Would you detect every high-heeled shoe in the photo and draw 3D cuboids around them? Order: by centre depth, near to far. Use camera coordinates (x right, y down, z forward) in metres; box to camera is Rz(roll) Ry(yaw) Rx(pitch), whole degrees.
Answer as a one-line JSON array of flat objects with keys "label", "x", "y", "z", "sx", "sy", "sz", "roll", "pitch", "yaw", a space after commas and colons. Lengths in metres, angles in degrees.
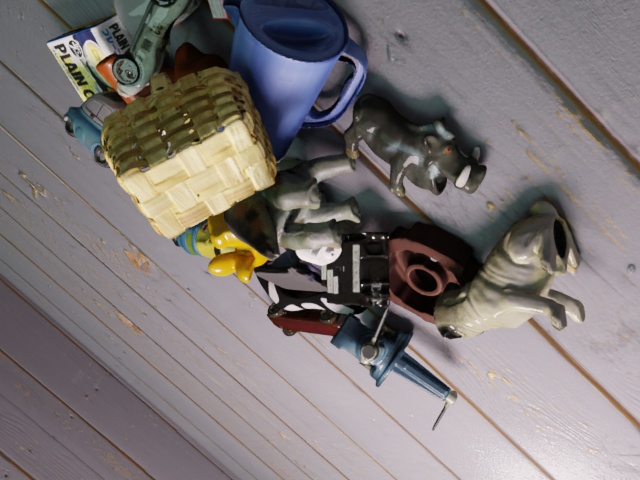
[{"label": "high-heeled shoe", "x": -0.022, "y": 0.074, "z": 1.025, "sx": 0.249, "sy": 0.086, "sz": 0.145, "roll": 30, "pitch": 137, "yaw": 9}]

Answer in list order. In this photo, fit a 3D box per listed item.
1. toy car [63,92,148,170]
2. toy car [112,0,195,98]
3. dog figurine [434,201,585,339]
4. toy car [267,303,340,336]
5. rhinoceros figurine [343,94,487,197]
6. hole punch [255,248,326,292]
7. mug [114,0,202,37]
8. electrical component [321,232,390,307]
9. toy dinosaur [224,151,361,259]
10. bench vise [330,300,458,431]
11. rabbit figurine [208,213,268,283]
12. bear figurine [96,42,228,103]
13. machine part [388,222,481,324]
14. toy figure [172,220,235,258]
[{"label": "toy car", "x": -0.338, "y": -0.191, "z": 0.888, "sx": 0.162, "sy": 0.109, "sz": 0.103, "roll": 40, "pitch": 120, "yaw": 14}, {"label": "toy car", "x": -0.211, "y": -0.273, "z": 0.695, "sx": 0.056, "sy": 0.074, "sz": 0.201, "roll": 27, "pitch": 115, "yaw": -17}, {"label": "dog figurine", "x": 0.232, "y": 0.046, "z": 0.716, "sx": 0.191, "sy": 0.172, "sz": 0.121, "roll": -8, "pitch": 164, "yaw": 41}, {"label": "toy car", "x": -0.025, "y": 0.171, "z": 1.148, "sx": 0.202, "sy": 0.053, "sz": 0.089, "roll": 1, "pitch": 141, "yaw": 36}, {"label": "rhinoceros figurine", "x": 0.123, "y": -0.119, "z": 0.695, "sx": 0.190, "sy": 0.073, "sz": 0.112, "roll": 35, "pitch": 134, "yaw": 9}, {"label": "hole punch", "x": -0.035, "y": 0.038, "z": 0.949, "sx": 0.116, "sy": 0.092, "sz": 0.142, "roll": 5, "pitch": 159, "yaw": 35}, {"label": "mug", "x": -0.224, "y": -0.345, "z": 0.747, "sx": 0.107, "sy": 0.081, "sz": 0.109, "roll": -6, "pitch": 120, "yaw": 27}, {"label": "electrical component", "x": 0.052, "y": 0.045, "z": 0.842, "sx": 0.134, "sy": 0.058, "sz": 0.114, "roll": -2, "pitch": 84, "yaw": 61}, {"label": "toy dinosaur", "x": -0.058, "y": -0.045, "z": 0.740, "sx": 0.192, "sy": 0.405, "sz": 0.131, "roll": -10, "pitch": 99, "yaw": 22}, {"label": "bench vise", "x": 0.142, "y": 0.219, "z": 0.964, "sx": 0.241, "sy": 0.129, "sz": 0.223, "roll": 34, "pitch": 168, "yaw": 11}, {"label": "rabbit figurine", "x": -0.133, "y": 0.001, "z": 0.998, "sx": 0.122, "sy": 0.162, "sz": 0.173, "roll": 10, "pitch": 155, "yaw": 16}, {"label": "bear figurine", "x": -0.218, "y": -0.251, "z": 0.804, "sx": 0.196, "sy": 0.120, "sz": 0.131, "roll": -7, "pitch": 120, "yaw": 43}, {"label": "machine part", "x": 0.170, "y": 0.053, "z": 0.848, "sx": 0.180, "sy": 0.056, "sz": 0.179, "roll": 24, "pitch": 141, "yaw": 21}, {"label": "toy figure", "x": -0.225, "y": 0.001, "z": 1.117, "sx": 0.180, "sy": 0.082, "sz": 0.089, "roll": 5, "pitch": 144, "yaw": 32}]
